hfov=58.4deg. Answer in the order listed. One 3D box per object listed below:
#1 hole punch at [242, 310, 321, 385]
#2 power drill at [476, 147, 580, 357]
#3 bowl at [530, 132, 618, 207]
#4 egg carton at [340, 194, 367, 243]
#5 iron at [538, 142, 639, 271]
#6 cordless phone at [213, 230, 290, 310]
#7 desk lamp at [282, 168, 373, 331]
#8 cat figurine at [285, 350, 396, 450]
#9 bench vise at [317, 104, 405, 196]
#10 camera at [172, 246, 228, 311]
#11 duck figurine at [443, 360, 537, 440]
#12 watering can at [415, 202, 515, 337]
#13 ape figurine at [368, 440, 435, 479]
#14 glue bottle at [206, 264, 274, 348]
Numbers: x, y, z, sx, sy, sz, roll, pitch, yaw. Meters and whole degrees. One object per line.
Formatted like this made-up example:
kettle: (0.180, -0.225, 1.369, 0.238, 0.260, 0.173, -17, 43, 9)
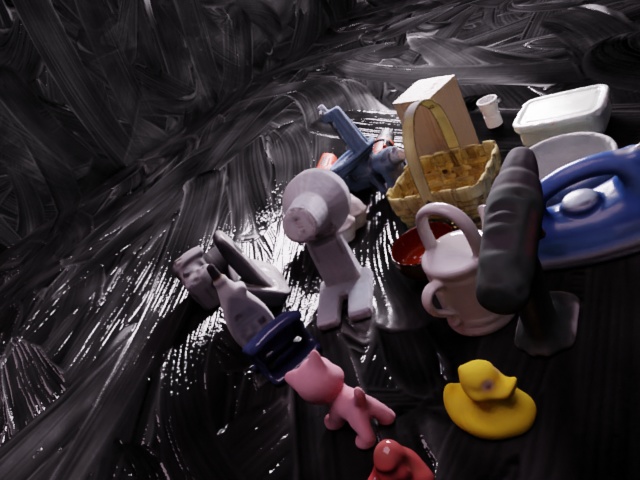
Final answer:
hole punch: (-0.073, 0.160, 0.913, 0.109, 0.091, 0.100, -39, 29, -18)
power drill: (0.251, 0.026, 0.697, 0.075, 0.209, 0.230, -9, 34, 35)
bowl: (0.393, -0.099, 0.919, 0.167, 0.075, 0.167, -23, 28, 13)
egg carton: (0.022, -0.042, 1.186, 0.149, 0.069, 0.107, -4, 37, 40)
iron: (0.356, -0.049, 0.798, 0.257, 0.142, 0.118, -20, 29, 18)
cordless phone: (-0.142, 0.041, 1.077, 0.094, 0.185, 0.147, -33, 28, -6)
desk lamp: (0.009, 0.003, 0.964, 0.117, 0.214, 0.203, -21, 29, 16)
cat figurine: (0.019, 0.194, 0.738, 0.127, 0.118, 0.067, 7, 45, 49)
bench vise: (0.092, -0.204, 1.227, 0.206, 0.220, 0.122, -9, 34, 35)
camera: (-0.235, 0.060, 1.228, 0.137, 0.101, 0.142, -38, 28, -15)
duck figurine: (0.184, 0.172, 0.651, 0.104, 0.086, 0.078, -3, 38, 41)
watering can: (0.192, 0.023, 0.776, 0.100, 0.194, 0.173, -8, 34, 35)
ape figurine: (0.082, 0.250, 0.611, 0.077, 0.092, 0.076, -10, 33, 33)
glue bottle: (-0.143, 0.107, 0.980, 0.078, 0.173, 0.037, -35, 28, -9)
